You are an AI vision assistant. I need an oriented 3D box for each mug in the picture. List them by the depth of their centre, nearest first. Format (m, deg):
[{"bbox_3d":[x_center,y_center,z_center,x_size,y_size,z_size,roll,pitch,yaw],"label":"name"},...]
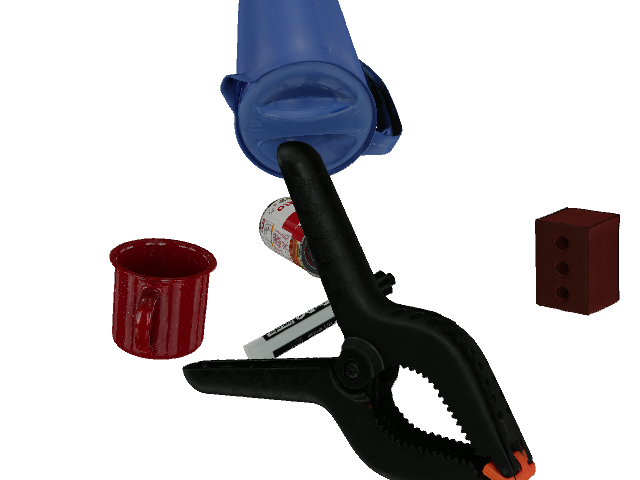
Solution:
[{"bbox_3d":[-0.142,0.057,0.931,0.093,0.081,0.117,7,21,0],"label":"mug"}]

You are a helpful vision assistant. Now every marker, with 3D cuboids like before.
[{"bbox_3d":[0.001,0.055,0.769,0.121,0.020,0.020,-28,7,-13],"label":"marker"}]

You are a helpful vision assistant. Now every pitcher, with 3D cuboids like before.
[{"bbox_3d":[-0.015,-0.178,1.075,0.145,0.149,0.243,-19,40,9],"label":"pitcher"}]

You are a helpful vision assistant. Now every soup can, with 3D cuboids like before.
[{"bbox_3d":[-0.017,-0.005,1.200,0.068,0.068,0.102,0,16,-31],"label":"soup can"}]

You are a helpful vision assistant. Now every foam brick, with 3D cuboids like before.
[{"bbox_3d":[0.215,0.017,0.893,0.053,0.078,0.051,11,22,44],"label":"foam brick"}]

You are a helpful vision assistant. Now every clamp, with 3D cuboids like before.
[{"bbox_3d":[0.025,0.054,0.563,0.210,0.165,0.036,29,24,27],"label":"clamp"}]
